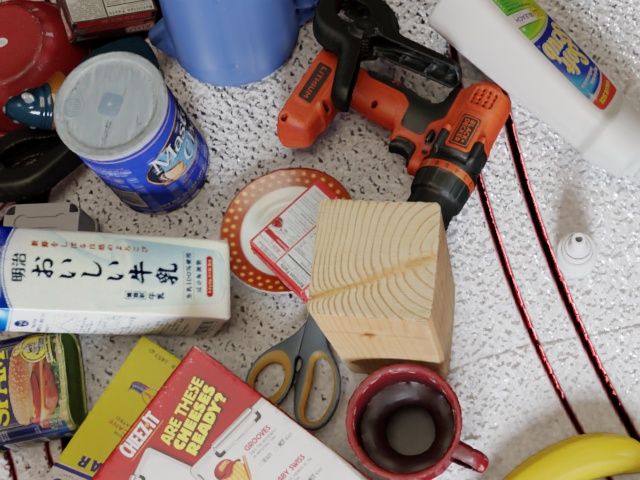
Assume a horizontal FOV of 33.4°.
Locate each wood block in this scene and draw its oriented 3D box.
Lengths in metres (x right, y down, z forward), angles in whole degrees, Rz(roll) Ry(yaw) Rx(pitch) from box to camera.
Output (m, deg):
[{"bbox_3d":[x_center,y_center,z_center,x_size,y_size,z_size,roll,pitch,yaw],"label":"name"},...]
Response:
[{"bbox_3d":[0.056,0.046,0.852,0.091,0.206,0.090,3,72,11],"label":"wood block"}]

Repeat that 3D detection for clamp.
[{"bbox_3d":[0.034,-0.175,0.960,0.120,0.039,0.172,-18,46,-26],"label":"clamp"},{"bbox_3d":[-0.325,-0.068,1.044,0.210,0.036,0.165,-27,46,-9],"label":"clamp"}]

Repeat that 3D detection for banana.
[{"bbox_3d":[0.187,0.206,0.862,0.198,0.037,0.070,-27,67,1],"label":"banana"}]

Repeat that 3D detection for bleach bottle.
[{"bbox_3d":[0.216,-0.142,0.956,0.251,0.068,0.102,46,40,15],"label":"bleach bottle"}]

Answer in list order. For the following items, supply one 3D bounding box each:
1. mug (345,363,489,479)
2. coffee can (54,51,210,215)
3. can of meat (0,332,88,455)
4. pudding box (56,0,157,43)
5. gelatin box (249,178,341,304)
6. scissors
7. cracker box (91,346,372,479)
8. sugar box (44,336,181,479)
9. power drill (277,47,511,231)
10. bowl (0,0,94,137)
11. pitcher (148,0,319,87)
[{"bbox_3d":[0.083,0.160,0.874,0.117,0.081,0.093,21,76,17],"label":"mug"},{"bbox_3d":[-0.168,-0.095,0.979,0.103,0.140,0.103,-3,70,10],"label":"coffee can"},{"bbox_3d":[-0.260,0.135,0.964,0.084,0.057,0.102,-13,69,4],"label":"can of meat"},{"bbox_3d":[-0.224,-0.260,1.087,0.090,0.039,0.113,-13,69,-20],"label":"pudding box"},{"bbox_3d":[-0.006,0.001,0.942,0.089,0.030,0.073,-43,64,-9],"label":"gelatin box"},{"bbox_3d":[-0.018,0.073,0.959,0.096,0.016,0.201,-6,64,14],"label":"scissors"},{"bbox_3d":[-0.064,0.215,0.865,0.214,0.072,0.164,36,80,5],"label":"cracker box"},{"bbox_3d":[-0.165,0.183,0.934,0.093,0.048,0.176,30,78,18],"label":"sugar box"},{"bbox_3d":[0.059,-0.089,0.969,0.188,0.057,0.184,24,65,16],"label":"power drill"},{"bbox_3d":[-0.314,-0.186,1.085,0.162,0.055,0.162,-3,70,9],"label":"bowl"},{"bbox_3d":[-0.084,-0.260,0.966,0.145,0.243,0.149,31,71,17],"label":"pitcher"}]
